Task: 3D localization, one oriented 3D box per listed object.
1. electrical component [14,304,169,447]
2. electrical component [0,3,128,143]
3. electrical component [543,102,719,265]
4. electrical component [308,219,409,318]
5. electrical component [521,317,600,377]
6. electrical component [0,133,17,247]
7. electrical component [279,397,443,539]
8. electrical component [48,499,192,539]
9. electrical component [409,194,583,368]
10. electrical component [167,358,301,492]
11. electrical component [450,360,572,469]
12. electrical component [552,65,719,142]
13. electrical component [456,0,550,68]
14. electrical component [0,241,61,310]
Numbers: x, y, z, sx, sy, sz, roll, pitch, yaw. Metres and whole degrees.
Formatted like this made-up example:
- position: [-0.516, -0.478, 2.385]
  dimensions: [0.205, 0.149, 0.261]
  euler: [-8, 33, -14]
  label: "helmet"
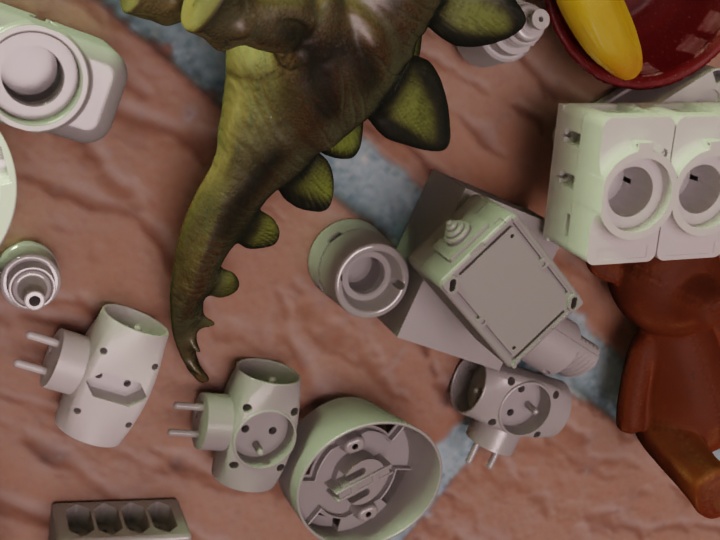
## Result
- position: [-0.167, 0.059, 0.650]
  dimensions: [0.079, 0.043, 0.077]
  euler: [21, 100, -27]
  label: "electrical component"
- position: [-0.177, -0.107, 0.577]
  dimensions: [0.095, 0.059, 0.053]
  euler: [16, 102, -26]
  label: "electrical component"
- position: [0.200, -0.056, 0.675]
  dimensions: [0.150, 0.062, 0.089]
  euler: [-4, 110, -20]
  label: "electrical component"
- position: [0.000, 0.000, 0.692]
  dimensions: [0.055, 0.047, 0.055]
  euler: [-7, 111, -19]
  label: "electrical component"
- position: [0.134, 0.051, 0.765]
  dimensions: [0.081, 0.043, 0.043]
  euler: [31, 95, -28]
  label: "electrical component"
- position: [-0.228, -0.037, 0.543]
  dimensions: [0.108, 0.060, 0.108]
  euler: [2, 84, -15]
  label: "electrical component"
- position: [-0.003, 0.137, 0.727]
  dimensions: [0.099, 0.064, 0.099]
  euler: [-13, 116, -29]
  label: "electrical component"
- position: [-0.159, 0.194, 0.700]
  dimensions: [0.083, 0.047, 0.075]
  euler: [3, 108, -22]
  label: "electrical component"
- position: [0.077, 0.000, 0.654]
  dimensions: [0.062, 0.061, 0.096]
  euler: [-43, 118, -2]
  label: "electrical component"
- position: [-0.084, 0.099, 0.696]
  dimensions: [0.079, 0.044, 0.077]
  euler: [8, 105, -24]
  label: "electrical component"
- position: [0.101, 0.107, 0.771]
  dimensions: [0.077, 0.044, 0.079]
  euler: [18, 101, -26]
  label: "electrical component"
- position: [0.197, -0.086, 0.732]
  dimensions: [0.113, 0.057, 0.078]
  euler: [-32, 117, -8]
  label: "electrical component"
- position: [0.090, -0.148, 0.660]
  dimensions: [0.040, 0.078, 0.040]
  euler: [-2, 94, -23]
  label: "electrical component"
- position: [-0.188, 0.007, 0.613]
  dimensions: [0.035, 0.061, 0.035]
  euler: [-7, 111, -19]
  label: "electrical component"
